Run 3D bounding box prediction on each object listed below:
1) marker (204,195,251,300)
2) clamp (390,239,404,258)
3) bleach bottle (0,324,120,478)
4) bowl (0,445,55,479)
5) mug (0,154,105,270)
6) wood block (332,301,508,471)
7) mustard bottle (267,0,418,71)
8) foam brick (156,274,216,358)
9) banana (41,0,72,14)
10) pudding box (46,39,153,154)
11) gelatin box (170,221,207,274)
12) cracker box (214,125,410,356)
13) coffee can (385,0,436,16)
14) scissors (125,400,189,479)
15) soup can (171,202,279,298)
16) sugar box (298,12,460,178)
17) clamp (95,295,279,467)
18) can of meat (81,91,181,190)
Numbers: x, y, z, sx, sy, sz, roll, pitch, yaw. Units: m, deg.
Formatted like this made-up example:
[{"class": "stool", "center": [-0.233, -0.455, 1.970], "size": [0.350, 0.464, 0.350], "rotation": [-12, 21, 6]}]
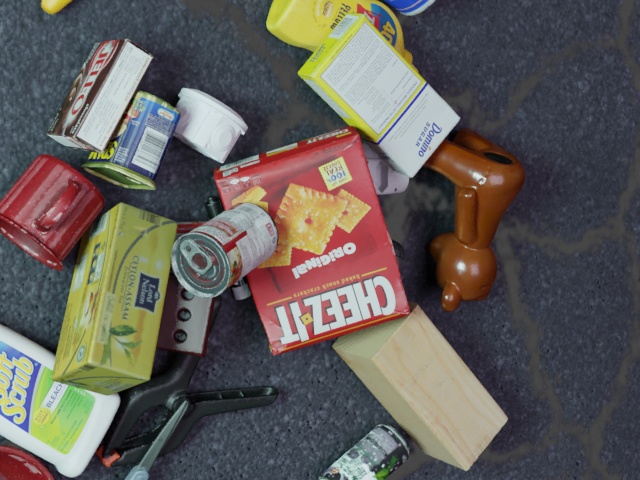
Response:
[{"class": "marker", "center": [-0.103, 0.008, 1.184], "size": [0.020, 0.020, 0.121], "rotation": [-24, 107, -25]}, {"class": "clamp", "center": [0.007, 0.004, 1.235], "size": [0.171, 0.039, 0.120], "rotation": [43, 76, -18]}, {"class": "bleach bottle", "center": [-0.326, 0.136, 1.050], "size": [0.250, 0.068, 0.102], "rotation": [34, 76, -26]}, {"class": "bowl", "center": [-0.341, 0.276, 1.060], "size": [0.161, 0.055, 0.162], "rotation": [-4, 98, -29]}, {"class": "mug", "center": [-0.262, -0.031, 1.038], "size": [0.093, 0.117, 0.081], "rotation": [40, 71, -15]}, {"class": "wood block", "center": [0.123, 0.172, 1.290], "size": [0.090, 0.091, 0.206], "rotation": [-47, 115, -17]}, {"class": "mustard bottle", "center": [0.037, -0.233, 1.213], "size": [0.191, 0.058, 0.096], "rotation": [29, 83, -29]}, {"class": "foam brick", "center": [-0.139, 0.079, 1.103], "size": [0.053, 0.051, 0.078], "rotation": [9, 82, -1]}, {"class": "banana", "center": [-0.246, -0.324, 1.059], "size": [0.069, 0.037, 0.198], "rotation": [-3, 96, -11]}, {"class": "pudding box", "center": [-0.219, -0.144, 1.060], "size": [0.039, 0.090, 0.113], "rotation": [28, 82, -30]}, {"class": "gelatin box", "center": [-0.150, 0.026, 1.153], "size": [0.073, 0.030, 0.089], "rotation": [-3, 100, -29]}, {"class": "cracker box", "center": [-0.008, 0.001, 1.173], "size": [0.164, 0.072, 0.214], "rotation": [-17, 105, 1]}, {"class": "coffee can", "center": [0.072, -0.331, 1.195], "size": [0.140, 0.103, 0.103], "rotation": [28, 82, -29]}, {"class": "scissors", "center": [-0.187, 0.269, 1.148], "size": [0.201, 0.016, 0.096], "rotation": [-44, 123, -5]}, {"class": "soup can", "center": [-0.094, 0.008, 1.076], "size": [0.102, 0.069, 0.068], "rotation": [-37, 116, -56]}, {"class": "sugar box", "center": [0.068, -0.160, 1.189], "size": [0.093, 0.048, 0.176], "rotation": [-50, 120, -5]}, {"class": "clamp", "center": [-0.156, 0.163, 1.156], "size": [0.209, 0.036, 0.164], "rotation": [-31, 120, -19]}, {"class": "can of meat", "center": [-0.189, -0.100, 1.077], "size": [0.057, 0.102, 0.084], "rotation": [25, 81, -29]}]
